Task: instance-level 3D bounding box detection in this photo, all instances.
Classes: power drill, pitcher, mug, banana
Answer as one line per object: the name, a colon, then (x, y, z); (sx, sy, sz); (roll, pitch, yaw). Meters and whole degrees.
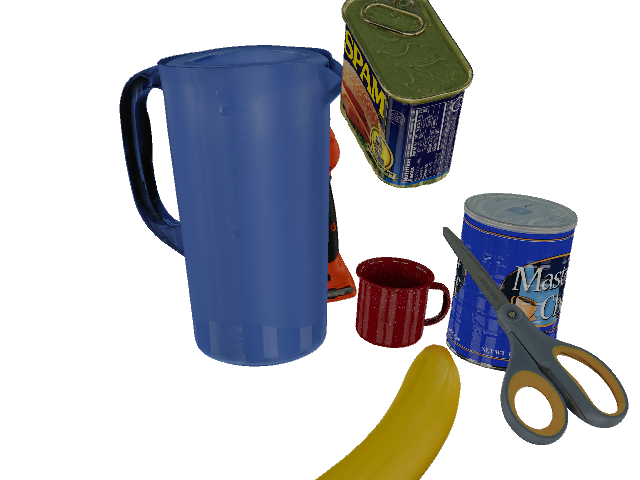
power drill: (-0.010, -0.044, 1.068); (0.057, 0.188, 0.184); (-10, 21, -3)
pitcher: (-0.063, -0.031, 0.843); (0.144, 0.243, 0.149); (-11, 18, -28)
mug: (0.097, 0.075, 1.273); (0.117, 0.081, 0.093); (1, 23, -9)
banana: (0.028, 0.117, 0.590); (0.070, 0.037, 0.197); (19, 41, 41)

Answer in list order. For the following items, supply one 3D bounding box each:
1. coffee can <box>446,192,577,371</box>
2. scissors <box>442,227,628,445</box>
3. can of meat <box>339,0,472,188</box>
coffee can: (0.176, 0.037, 0.994); (0.103, 0.140, 0.103); (5, 19, -2)
scissors: (0.132, 0.072, 0.781); (0.096, 0.016, 0.202); (-34, 60, -27)
can of meat: (0.050, -0.095, 0.678); (0.057, 0.102, 0.084); (-15, -37, -14)
